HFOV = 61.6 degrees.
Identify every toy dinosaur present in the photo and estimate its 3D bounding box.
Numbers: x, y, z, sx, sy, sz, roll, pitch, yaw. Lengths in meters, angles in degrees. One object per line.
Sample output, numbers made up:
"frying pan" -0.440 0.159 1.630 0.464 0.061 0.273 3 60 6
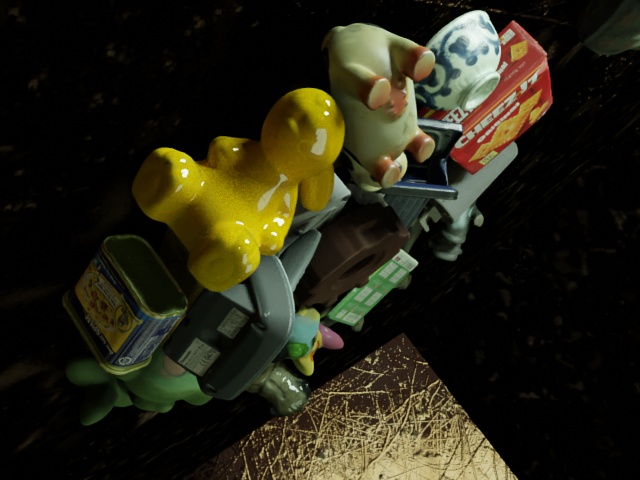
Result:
"toy dinosaur" 0.406 -0.315 0.692 0.192 0.131 0.404 -22 165 -8
"toy dinosaur" 0.109 0.055 1.065 0.471 0.105 0.198 -52 156 10

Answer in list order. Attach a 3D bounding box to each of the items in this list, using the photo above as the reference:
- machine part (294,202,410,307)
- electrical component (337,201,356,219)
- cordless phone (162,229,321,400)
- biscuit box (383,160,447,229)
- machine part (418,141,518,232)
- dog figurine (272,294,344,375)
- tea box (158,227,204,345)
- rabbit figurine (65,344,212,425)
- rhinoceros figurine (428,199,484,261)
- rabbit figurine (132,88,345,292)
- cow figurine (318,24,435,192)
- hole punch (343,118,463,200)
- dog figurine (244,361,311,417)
"machine part" 0.038 0.022 0.714 0.179 0.056 0.179 -31 162 -12
"electrical component" -0.002 -0.002 0.771 0.134 0.058 0.115 -42 164 14
"cordless phone" -0.066 0.062 0.566 0.146 0.089 0.184 -50 -177 32
"biscuit box" 0.110 -0.050 0.797 0.059 0.063 0.202 -73 -169 -50
"machine part" 0.254 -0.112 0.921 0.243 0.079 0.079 -45 163 -5
"dog figurine" -0.034 0.149 0.837 0.108 0.192 0.219 -44 128 -3
"tea box" -0.134 0.043 0.609 0.098 0.068 0.169 -23 157 -39
"rabbit figurine" -0.237 0.181 0.693 0.170 0.121 0.159 -32 166 39
"rhinoceros figurine" 0.255 -0.055 1.011 0.112 0.073 0.190 -162 -95 -81
"rabbit figurine" -0.041 -0.053 0.461 0.173 0.122 0.162 -44 166 19
"cow figurine" 0.042 -0.113 0.506 0.085 0.127 0.194 -35 149 -9
"hole punch" 0.104 -0.097 0.650 0.142 0.092 0.116 1 -174 -8
"dog figurine" -0.128 0.237 0.913 0.172 0.191 0.121 -30 161 -17
